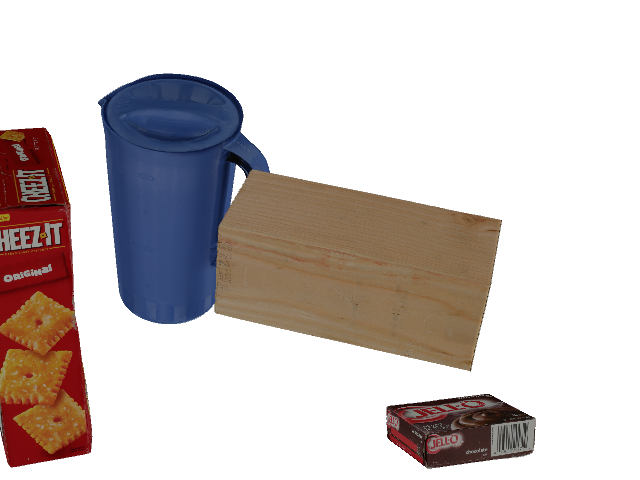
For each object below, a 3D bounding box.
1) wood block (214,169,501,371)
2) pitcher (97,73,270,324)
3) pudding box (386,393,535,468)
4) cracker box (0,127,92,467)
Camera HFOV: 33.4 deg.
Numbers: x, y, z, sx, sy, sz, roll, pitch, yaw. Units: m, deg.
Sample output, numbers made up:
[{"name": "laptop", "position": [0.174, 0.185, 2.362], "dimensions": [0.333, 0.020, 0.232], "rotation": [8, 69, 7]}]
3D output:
[{"name": "wood block", "position": [0.029, 0.022, 0.841], "dimensions": [0.206, 0.090, 0.090], "rotation": [12, 35, 8]}, {"name": "pitcher", "position": [-0.141, -0.030, 1.069], "dimensions": [0.144, 0.243, 0.149], "rotation": [-8, 42, -17]}, {"name": "pudding box", "position": [0.129, 0.175, 0.992], "dimensions": [0.113, 0.039, 0.090], "rotation": [-2, 8, -19]}, {"name": "cracker box", "position": [-0.227, 0.039, 0.830], "dimensions": [0.072, 0.214, 0.164], "rotation": [-7, 27, -18]}]
